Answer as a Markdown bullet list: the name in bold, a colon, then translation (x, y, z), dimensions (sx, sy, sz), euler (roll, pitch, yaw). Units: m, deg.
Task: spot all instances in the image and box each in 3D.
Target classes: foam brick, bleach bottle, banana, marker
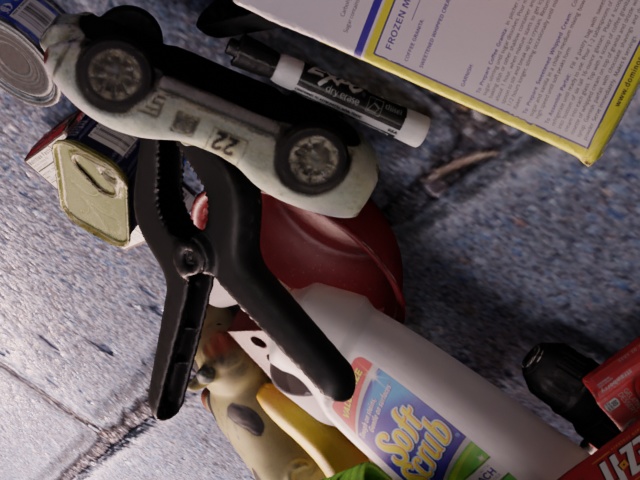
- **foam brick**: translation (-0.025, 0.077, 0.853), dimensions (0.053, 0.051, 0.078), euler (-5, 134, 47)
- **bleach bottle**: translation (0.054, 0.111, 0.693), dimensions (0.251, 0.068, 0.103), euler (36, 128, -3)
- **banana**: translation (0.010, 0.193, 0.877), dimensions (0.069, 0.037, 0.198), euler (-18, 116, 2)
- **marker**: translation (0.004, -0.083, 0.589), dimensions (0.121, 0.020, 0.020), euler (22, 153, -14)

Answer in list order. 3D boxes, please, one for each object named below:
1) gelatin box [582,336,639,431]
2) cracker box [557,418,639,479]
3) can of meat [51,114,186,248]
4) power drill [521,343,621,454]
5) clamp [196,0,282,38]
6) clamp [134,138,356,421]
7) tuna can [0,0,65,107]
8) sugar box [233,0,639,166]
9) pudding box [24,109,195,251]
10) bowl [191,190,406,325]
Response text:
- **gelatin box**: translation (0.210, 0.094, 0.634), dimensions (0.089, 0.073, 0.030), euler (48, -169, -26)
- **cracker box**: translation (0.221, 0.194, 0.639), dimensions (0.213, 0.072, 0.164), euler (33, 114, -33)
- **can of meat**: translation (-0.131, -0.058, 0.722), dimensions (0.057, 0.083, 0.102), euler (29, 150, 8)
- **power drill**: translation (0.185, 0.151, 0.757), dimensions (0.184, 0.057, 0.188), euler (36, 150, -6)
- **clamp**: translation (-0.010, -0.127, 0.551), dimensions (0.171, 0.039, 0.120), euler (24, 165, 14)
- **clamp**: translation (-0.075, 0.016, 0.663), dimensions (0.165, 0.036, 0.210), euler (-22, 87, 37)
- **tuna can**: translation (-0.203, -0.133, 0.731), dimensions (0.086, 0.033, 0.086), euler (24, 150, 15)
- **sugar box**: translation (0.059, -0.111, 0.459), dimensions (0.176, 0.048, 0.093), euler (28, 109, 13)
- **pudding box**: translation (-0.161, -0.046, 0.816), dimensions (0.113, 0.039, 0.090), euler (46, 150, -18)
- **bowl**: translation (-0.005, 0.001, 0.717), dimensions (0.162, 0.055, 0.162), euler (24, 149, 15)
